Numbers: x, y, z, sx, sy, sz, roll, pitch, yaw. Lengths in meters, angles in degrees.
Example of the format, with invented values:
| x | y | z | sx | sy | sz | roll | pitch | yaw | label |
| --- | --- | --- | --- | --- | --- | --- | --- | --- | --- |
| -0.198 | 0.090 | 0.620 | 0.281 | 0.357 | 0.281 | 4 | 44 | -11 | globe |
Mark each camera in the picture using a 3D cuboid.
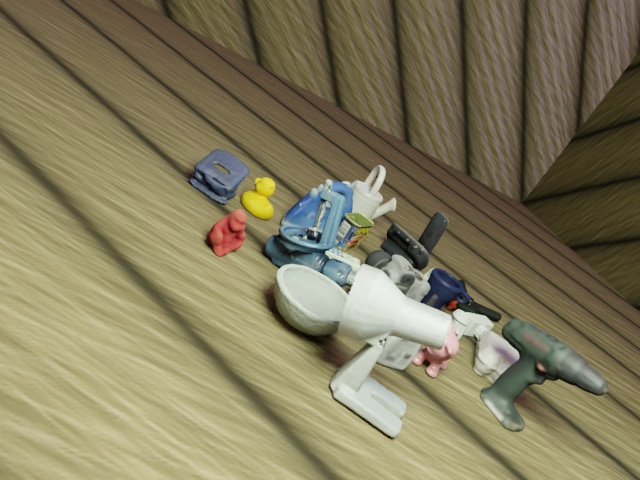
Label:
| x | y | z | sx | sy | sz | roll | pitch | yaw | label |
| --- | --- | --- | --- | --- | --- | --- | --- | --- | --- |
| 0.181 | 0.081 | 1.391 | 0.144 | 0.100 | 0.136 | 16 | 27 | -36 | camera |

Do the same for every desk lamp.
| x | y | z | sx | sy | sz | roll | pitch | yaw | label |
| --- | --- | --- | --- | --- | --- | --- | --- | --- | --- |
| 0.102 | 0.171 | 0.934 | 0.203 | 0.213 | 0.118 | 34 | 21 | 5 | desk lamp |

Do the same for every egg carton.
| x | y | z | sx | sy | sz | roll | pitch | yaw | label |
| --- | --- | --- | --- | --- | --- | --- | --- | --- | --- |
| 0.409 | 0.277 | 1.326 | 0.107 | 0.069 | 0.150 | 35 | 21 | 5 | egg carton |

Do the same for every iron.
| x | y | z | sx | sy | sz | roll | pitch | yaw | label |
| --- | --- | --- | --- | --- | --- | --- | --- | --- | --- |
| 0.007 | -0.095 | 1.475 | 0.118 | 0.141 | 0.259 | 41 | 23 | 21 | iron |

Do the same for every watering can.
| x | y | z | sx | sy | sz | roll | pitch | yaw | label |
| --- | --- | --- | --- | --- | --- | --- | --- | --- | --- |
| 0.138 | -0.127 | 1.651 | 0.173 | 0.194 | 0.100 | 16 | 26 | -35 | watering can |

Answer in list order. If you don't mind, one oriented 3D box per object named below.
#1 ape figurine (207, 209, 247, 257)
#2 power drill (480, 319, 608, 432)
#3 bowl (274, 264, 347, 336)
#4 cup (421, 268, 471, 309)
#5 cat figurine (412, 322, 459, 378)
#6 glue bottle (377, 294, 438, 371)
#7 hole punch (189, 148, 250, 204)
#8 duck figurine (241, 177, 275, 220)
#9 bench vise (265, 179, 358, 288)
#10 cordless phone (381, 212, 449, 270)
| x | y | z | sx | sy | sz | roll | pitch | yaw | label |
| --- | --- | --- | --- | --- | --- | --- | --- | --- | --- |
| -0.176 | -0.021 | 1.129 | 0.078 | 0.092 | 0.076 | 17 | 26 | -34 | ape figurine |
| 0.431 | 0.282 | 1.157 | 0.076 | 0.208 | 0.229 | 13 | 28 | -40 | power drill |
| -0.021 | 0.123 | 1.058 | 0.168 | 0.074 | 0.167 | 28 | 22 | -12 | bowl |
| 0.311 | 0.141 | 1.450 | 0.117 | 0.095 | 0.092 | 36 | 22 | 10 | cup |
| 0.250 | 0.216 | 1.171 | 0.067 | 0.117 | 0.128 | 39 | 22 | 17 | cat figurine |
| 0.173 | 0.171 | 1.087 | 0.078 | 0.173 | 0.037 | 22 | 24 | -25 | glue bottle |
| -0.232 | -0.151 | 1.335 | 0.108 | 0.091 | 0.101 | 34 | 21 | 4 | hole punch |
| -0.137 | -0.107 | 1.379 | 0.078 | 0.086 | 0.104 | 12 | 29 | -42 | duck figurine |
| 0.013 | 0.001 | 1.170 | 0.207 | 0.219 | 0.121 | 33 | 21 | 1 | bench vise |
| 0.273 | -0.018 | 1.617 | 0.147 | 0.185 | 0.094 | 43 | 24 | 26 | cordless phone |
